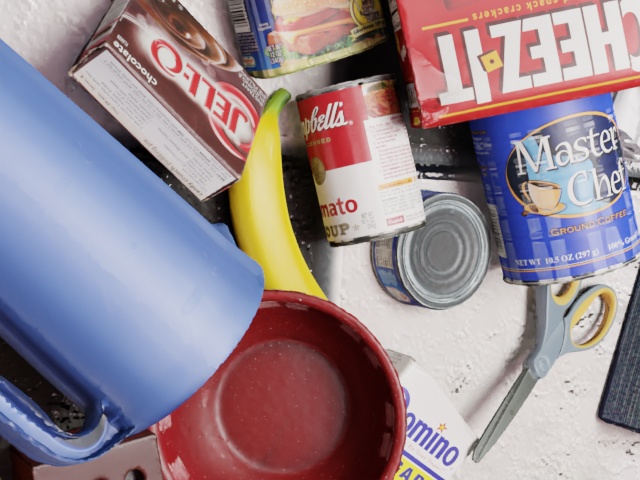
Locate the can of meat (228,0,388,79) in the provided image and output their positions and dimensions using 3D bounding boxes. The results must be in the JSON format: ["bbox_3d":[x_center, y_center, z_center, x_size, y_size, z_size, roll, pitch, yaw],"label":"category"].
[{"bbox_3d":[-0.010,-0.156,0.685,0.101,0.058,0.084,-22,108,-26],"label":"can of meat"}]

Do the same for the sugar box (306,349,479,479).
[{"bbox_3d":[0.027,0.171,0.743,0.176,0.048,0.093,-46,115,-17],"label":"sugar box"}]

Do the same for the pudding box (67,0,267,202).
[{"bbox_3d":[-0.086,-0.091,0.632,0.113,0.039,0.090,43,34,-24],"label":"pudding box"}]

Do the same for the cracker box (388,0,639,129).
[{"bbox_3d":[0.119,-0.188,0.657,0.164,0.072,0.214,-11,97,2],"label":"cracker box"}]

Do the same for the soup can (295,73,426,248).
[{"bbox_3d":[0.027,-0.052,0.702,0.068,0.069,0.102,-15,94,-28],"label":"soup can"}]

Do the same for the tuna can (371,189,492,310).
[{"bbox_3d":[0.081,0.007,0.765,0.086,0.034,0.086,-3,96,-29],"label":"tuna can"}]

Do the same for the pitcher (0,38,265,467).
[{"bbox_3d":[-0.158,-0.007,0.570,0.145,0.149,0.242,-43,112,4],"label":"pitcher"}]

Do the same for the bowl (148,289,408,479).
[{"bbox_3d":[-0.026,0.110,0.679,0.162,0.055,0.162,0,91,4],"label":"bowl"}]

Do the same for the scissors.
[{"bbox_3d":[0.162,0.075,0.810,0.201,0.016,0.096,-31,102,-35],"label":"scissors"}]

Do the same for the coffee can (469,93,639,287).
[{"bbox_3d":[0.166,-0.049,0.764,0.102,0.103,0.140,-18,100,-27],"label":"coffee can"}]

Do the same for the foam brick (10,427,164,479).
[{"bbox_3d":[-0.140,0.144,0.641,0.078,0.051,0.053,-12,100,-28],"label":"foam brick"}]

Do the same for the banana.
[{"bbox_3d":[-0.021,0.003,0.704,0.069,0.037,0.198,-21,105,-27],"label":"banana"}]
